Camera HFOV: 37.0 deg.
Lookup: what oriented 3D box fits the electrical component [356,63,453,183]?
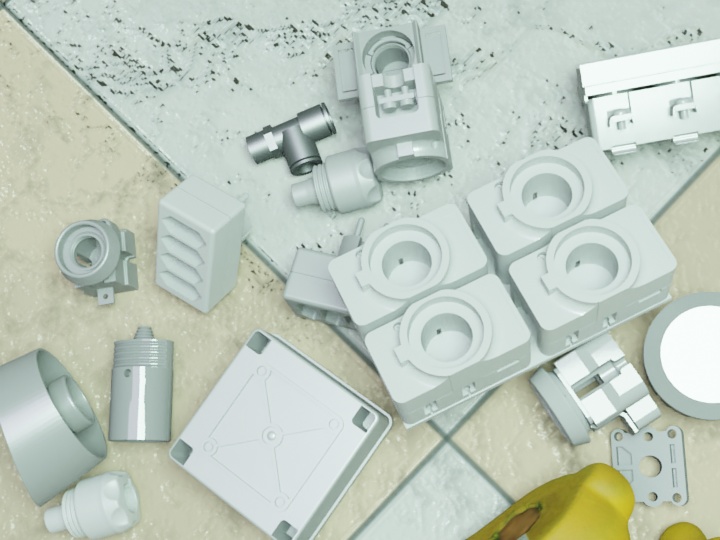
[{"bbox_3d":[0.033,-0.095,0.736,0.050,0.089,0.055,-10,76,9],"label":"electrical component"}]

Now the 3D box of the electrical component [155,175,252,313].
[{"bbox_3d":[-0.103,-0.028,0.763,0.047,0.083,0.075,29,47,15],"label":"electrical component"}]

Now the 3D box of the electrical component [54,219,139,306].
[{"bbox_3d":[-0.190,-0.009,0.780,0.048,0.055,0.066,-9,77,9],"label":"electrical component"}]

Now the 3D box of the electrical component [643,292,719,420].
[{"bbox_3d":[0.221,0.057,0.687,0.080,0.051,0.080,-2,78,11],"label":"electrical component"}]

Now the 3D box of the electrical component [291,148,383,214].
[{"bbox_3d":[-0.017,-0.060,0.763,0.062,0.043,0.043,-15,76,9],"label":"electrical component"}]

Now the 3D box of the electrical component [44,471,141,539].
[{"bbox_3d":[-0.188,0.167,0.750,0.062,0.043,0.043,-18,76,9],"label":"electrical component"}]

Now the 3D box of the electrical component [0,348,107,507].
[{"bbox_3d":[-0.221,0.106,0.743,0.064,0.099,0.099,-31,74,-3],"label":"electrical component"}]

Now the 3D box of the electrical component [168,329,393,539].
[{"bbox_3d":[-0.053,0.113,0.727,0.109,0.056,0.108,34,87,16],"label":"electrical component"}]

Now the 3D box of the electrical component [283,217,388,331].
[{"bbox_3d":[0.000,0.000,0.746,0.083,0.047,0.075,13,74,13],"label":"electrical component"}]

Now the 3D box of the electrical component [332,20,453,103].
[{"bbox_3d":[0.025,-0.141,0.761,0.081,0.064,0.042,-8,76,9],"label":"electrical component"}]

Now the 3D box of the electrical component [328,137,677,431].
[{"bbox_3d":[0.087,0.005,0.669,0.186,0.060,0.105,-26,65,-3],"label":"electrical component"}]

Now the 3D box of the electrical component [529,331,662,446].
[{"bbox_3d":[0.147,0.077,0.695,0.057,0.058,0.078,-33,73,0],"label":"electrical component"}]

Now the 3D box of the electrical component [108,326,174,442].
[{"bbox_3d":[-0.154,0.080,0.761,0.043,0.043,0.081,-2,78,11],"label":"electrical component"}]

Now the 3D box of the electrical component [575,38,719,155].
[{"bbox_3d":[0.211,-0.117,0.719,0.121,0.078,0.063,-9,99,9],"label":"electrical component"}]
